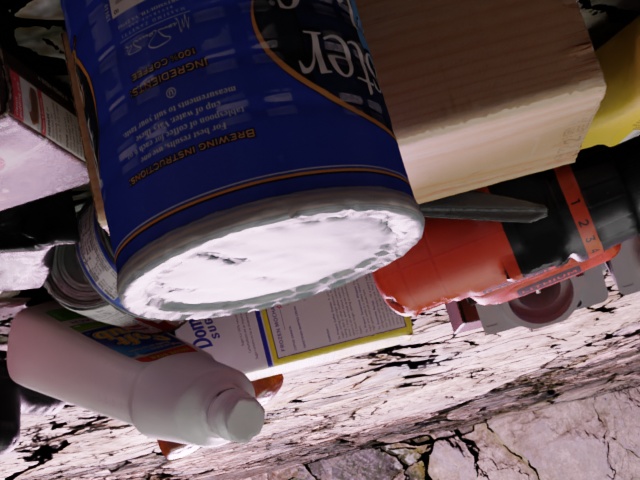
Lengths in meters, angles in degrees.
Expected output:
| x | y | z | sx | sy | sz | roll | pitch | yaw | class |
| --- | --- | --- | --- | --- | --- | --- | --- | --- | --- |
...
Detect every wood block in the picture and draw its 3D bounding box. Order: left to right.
| x | y | z | sx | sy | sz | roll | pitch | yaw | class |
| --- | --- | --- | --- | --- | --- | --- | --- | --- | --- |
| 0.005 | -0.062 | 0.468 | 0.206 | 0.091 | 0.090 | -15 | 163 | 0 | wood block |

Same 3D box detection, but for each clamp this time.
| x | y | z | sx | sy | sz | roll | pitch | yaw | class |
| --- | --- | --- | --- | --- | --- | --- | --- | --- | --- |
| -0.266 | 0.109 | 0.827 | 0.164 | 0.036 | 0.210 | 21 | -176 | 9 | clamp |

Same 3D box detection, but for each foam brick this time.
| x | y | z | sx | sy | sz | roll | pitch | yaw | class |
| --- | --- | --- | --- | --- | --- | --- | --- | --- | --- |
| 0.134 | 0.037 | 0.935 | 0.051 | 0.078 | 0.053 | -14 | 166 | -6 | foam brick |

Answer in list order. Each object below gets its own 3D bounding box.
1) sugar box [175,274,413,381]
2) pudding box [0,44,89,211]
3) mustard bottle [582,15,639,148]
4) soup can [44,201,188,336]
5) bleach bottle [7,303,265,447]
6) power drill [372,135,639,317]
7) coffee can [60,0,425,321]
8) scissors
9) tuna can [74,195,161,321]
| x | y | z | sx | sy | sz | roll | pitch | yaw | class |
| --- | --- | --- | --- | --- | --- | --- | --- | --- | --- |
| -0.024 | 0.052 | 0.819 | 0.176 | 0.093 | 0.048 | -13 | 164 | -3 | sugar box |
| -0.167 | -0.040 | 0.478 | 0.113 | 0.039 | 0.090 | -18 | 164 | 11 | pudding box |
| 0.201 | -0.104 | 0.557 | 0.096 | 0.058 | 0.192 | -9 | 163 | -28 | mustard bottle |
| -0.122 | 0.020 | 0.666 | 0.068 | 0.068 | 0.102 | -18 | 163 | 11 | soup can |
| -0.118 | 0.093 | 0.726 | 0.102 | 0.068 | 0.251 | 3 | -176 | -40 | bleach bottle |
| 0.129 | -0.009 | 0.590 | 0.184 | 0.057 | 0.187 | -20 | 171 | 13 | power drill |
| -0.032 | -0.055 | 0.368 | 0.102 | 0.140 | 0.103 | -14 | 164 | -4 | coffee can |
| -0.003 | -0.007 | 0.515 | 0.202 | 0.096 | 0.016 | 22 | 170 | 19 | scissors |
| -0.091 | 0.000 | 0.596 | 0.085 | 0.086 | 0.034 | -2 | 157 | -38 | tuna can |
